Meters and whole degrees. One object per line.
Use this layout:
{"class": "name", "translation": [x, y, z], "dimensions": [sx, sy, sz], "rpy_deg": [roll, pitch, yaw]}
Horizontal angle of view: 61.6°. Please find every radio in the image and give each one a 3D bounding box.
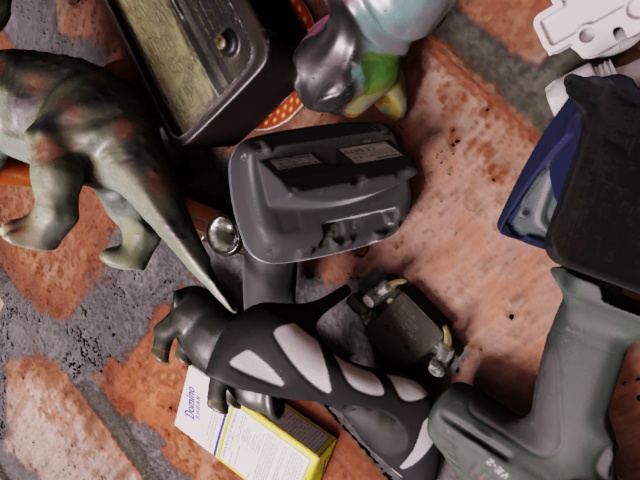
{"class": "radio", "translation": [-0.109, -0.206, 0.460], "dimensions": [0.131, 0.073, 0.229], "rpy_deg": [-31, 84, 32]}

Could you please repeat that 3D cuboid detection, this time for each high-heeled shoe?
{"class": "high-heeled shoe", "translation": [0.014, 0.152, 0.444], "dimensions": [0.086, 0.145, 0.248], "rpy_deg": [-10, 109, 55]}

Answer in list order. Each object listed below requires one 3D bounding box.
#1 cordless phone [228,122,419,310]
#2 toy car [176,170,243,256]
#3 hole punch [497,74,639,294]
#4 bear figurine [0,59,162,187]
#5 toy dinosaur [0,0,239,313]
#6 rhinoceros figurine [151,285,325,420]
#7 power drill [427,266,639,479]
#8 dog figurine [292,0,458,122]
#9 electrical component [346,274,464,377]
{"class": "cordless phone", "translation": [-0.001, -0.002, 0.457], "dimensions": [0.089, 0.146, 0.184], "rpy_deg": [55, 148, 41]}
{"class": "toy car", "translation": [-0.125, -0.028, 0.529], "dimensions": [0.202, 0.089, 0.053], "rpy_deg": [21, 108, 22]}
{"class": "hole punch", "translation": [0.190, -0.030, 0.343], "dimensions": [0.142, 0.092, 0.115], "rpy_deg": [20, 93, -2]}
{"class": "bear figurine", "translation": [-0.252, -0.128, 0.556], "dimensions": [0.196, 0.132, 0.120], "rpy_deg": [-26, 61, 38]}
{"class": "toy dinosaur", "translation": [-0.224, -0.095, 0.454], "dimensions": [0.405, 0.131, 0.192], "rpy_deg": [21, 93, 1]}
{"class": "rhinoceros figurine", "translation": [-0.074, 0.113, 0.535], "dimensions": [0.190, 0.073, 0.112], "rpy_deg": [26, 79, 19]}
{"class": "power drill", "translation": [0.200, 0.134, 0.369], "dimensions": [0.232, 0.086, 0.207], "rpy_deg": [27, 111, 35]}
{"class": "dog figurine", "translation": [0.059, -0.181, 0.371], "dimensions": [0.108, 0.191, 0.219], "rpy_deg": [40, 160, 12]}
{"class": "electrical component", "translation": [0.074, 0.074, 0.468], "dimensions": [0.078, 0.045, 0.102], "rpy_deg": [-43, 80, 29]}
